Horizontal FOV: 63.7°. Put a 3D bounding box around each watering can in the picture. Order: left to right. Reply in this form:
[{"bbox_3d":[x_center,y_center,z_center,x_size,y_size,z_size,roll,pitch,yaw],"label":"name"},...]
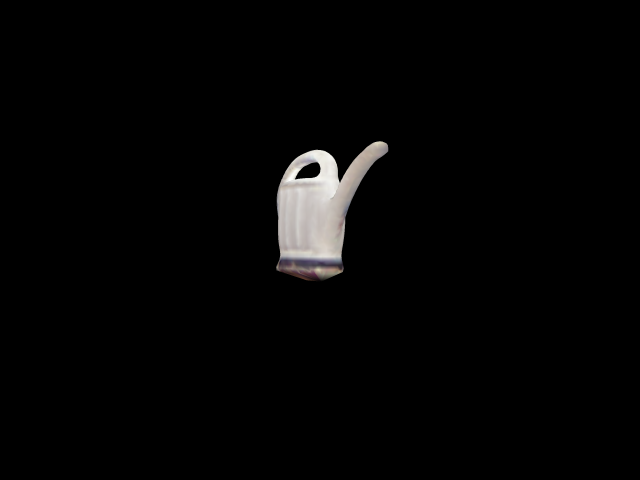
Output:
[{"bbox_3d":[0.003,-0.043,0.850,0.104,0.225,0.347,1,-2,-27],"label":"watering can"}]
